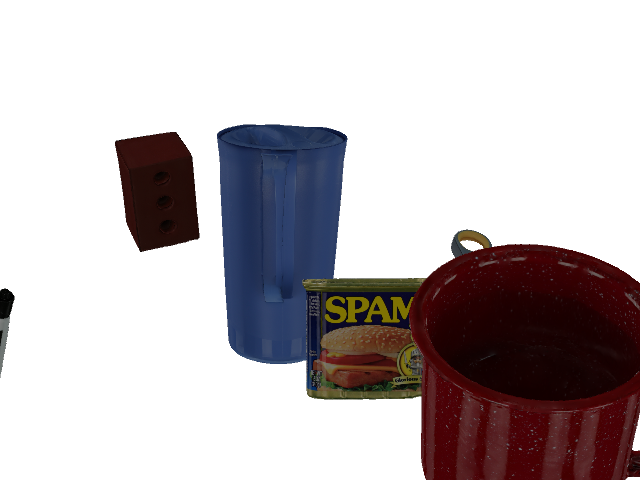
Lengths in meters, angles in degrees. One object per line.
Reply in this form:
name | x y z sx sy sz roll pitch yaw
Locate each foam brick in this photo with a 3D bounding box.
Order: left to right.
foam brick | -0.132 -0.041 0.865 0.053 0.078 0.051 -13 33 -17

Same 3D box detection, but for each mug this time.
mug | 0.092 0.062 0.408 0.117 0.081 0.093 6 37 12

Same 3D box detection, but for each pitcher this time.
pitcher | -0.043 0.005 1.114 0.148 0.243 0.145 -14 23 -42

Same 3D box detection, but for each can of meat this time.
can of meat | 0.038 0.070 0.777 0.102 0.084 0.057 0 1 -1

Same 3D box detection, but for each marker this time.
marker | -0.317 0.097 1.046 0.020 0.121 0.020 14 32 -9

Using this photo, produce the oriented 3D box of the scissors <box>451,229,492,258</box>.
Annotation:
scissors | 0.136 0.028 1.050 0.201 0.016 0.096 -13 39 -44
